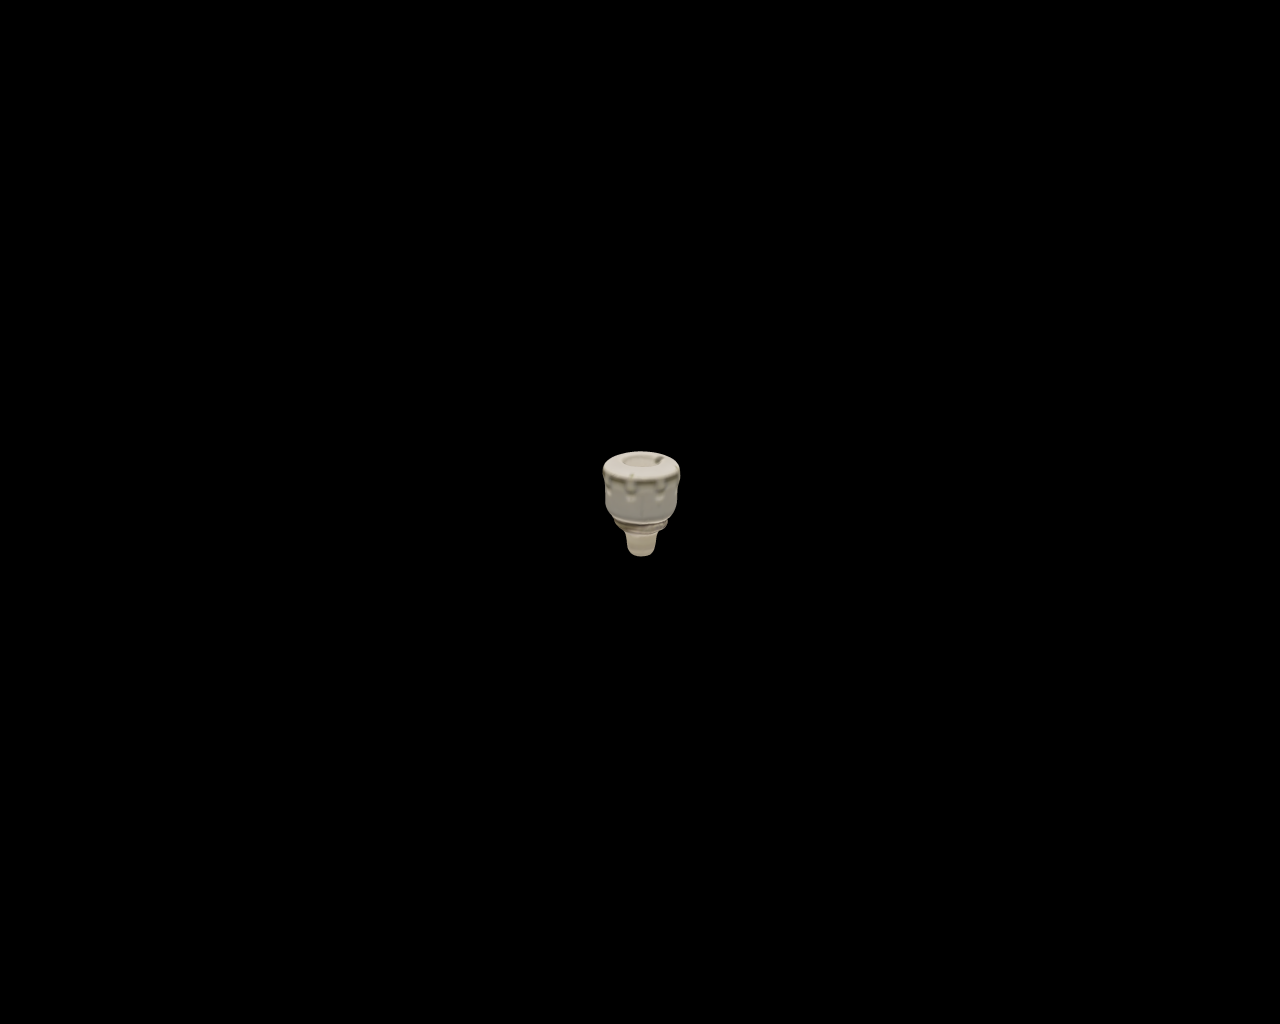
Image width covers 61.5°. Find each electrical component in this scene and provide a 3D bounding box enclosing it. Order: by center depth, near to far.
[{"bbox_3d":[0.001,-0.003,0.650,0.048,0.062,0.048,0,20,0],"label":"electrical component"}]
